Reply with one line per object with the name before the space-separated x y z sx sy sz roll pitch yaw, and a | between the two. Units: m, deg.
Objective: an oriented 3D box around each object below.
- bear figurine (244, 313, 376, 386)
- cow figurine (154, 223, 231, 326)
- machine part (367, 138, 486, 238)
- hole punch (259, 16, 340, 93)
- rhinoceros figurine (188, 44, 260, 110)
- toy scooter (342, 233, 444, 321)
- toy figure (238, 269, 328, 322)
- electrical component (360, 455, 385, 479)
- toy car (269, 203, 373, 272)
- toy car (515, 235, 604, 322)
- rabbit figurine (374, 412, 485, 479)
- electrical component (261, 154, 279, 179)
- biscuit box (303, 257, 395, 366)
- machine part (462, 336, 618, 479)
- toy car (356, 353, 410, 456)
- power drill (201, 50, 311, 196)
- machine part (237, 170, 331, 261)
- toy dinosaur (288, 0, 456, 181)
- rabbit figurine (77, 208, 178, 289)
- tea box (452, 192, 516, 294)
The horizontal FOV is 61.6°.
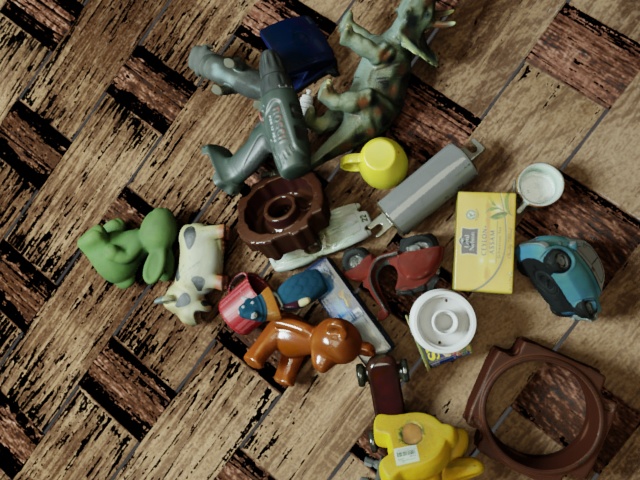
bear figurine | -0.015 0.189 0.909 0.196 0.120 0.132 6 61 49
cow figurine | -0.237 0.065 1.014 0.127 0.085 0.194 4 89 6
machine part | 0.188 -0.087 0.941 0.243 0.079 0.079 -39 79 4
hole punch | -0.042 -0.355 1.007 0.116 0.092 0.142 -32 77 4
rhinoceros figurine | -0.160 -0.314 1.018 0.190 0.112 0.073 22 119 0
toy scooter | 0.134 0.067 0.942 0.184 0.075 0.135 -13 83 13
toy figure | -0.063 0.100 0.911 0.154 0.064 0.057 -25 104 -7
electrical component | 0.119 0.417 0.944 0.094 0.021 0.063 12 88 11
toy car | -0.002 -0.003 0.984 0.202 0.056 0.073 -23 81 9
toy car | 0.406 0.050 0.876 0.103 0.109 0.161 -37 88 -11
rabbit figurine | 0.173 0.357 0.873 0.162 0.122 0.173 -18 122 -3
electrical component | -0.068 -0.158 1.016 0.102 0.045 0.078 -6 83 11
biscuit box | 0.049 0.125 0.961 0.059 0.063 0.203 -37 79 7
machine part | 0.353 0.276 0.875 0.201 0.087 0.201 24 89 13
toy car | 0.118 0.283 0.919 0.089 0.053 0.201 -11 109 4
power drill | -0.113 -0.190 0.951 0.207 0.086 0.232 -30 73 25
machine part | -0.065 -0.049 0.965 0.179 0.056 0.179 -13 50 16
toy dinosaur | 0.095 -0.268 0.957 0.192 0.131 0.404 20 104 -10
rabbit figurine | -0.342 0.012 1.020 0.170 0.121 0.159 -29 87 11
tea box | 0.280 0.005 0.920 0.098 0.068 0.169 1 87 11
